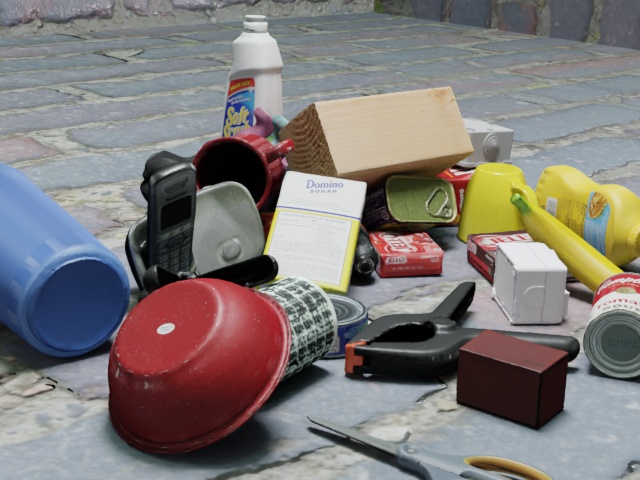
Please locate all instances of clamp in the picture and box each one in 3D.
[{"bbox_3d":[-0.109,0.045,0.970,0.120,0.039,0.172,-1,-11,-16],"label":"clamp"},{"bbox_3d":[0.110,0.086,0.992,0.209,0.036,0.165,-7,21,-22],"label":"clamp"}]

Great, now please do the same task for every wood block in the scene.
[{"bbox_3d":[0.067,-0.116,1.267,0.205,0.091,0.090,-12,-12,-34],"label":"wood block"}]

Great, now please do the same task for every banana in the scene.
[{"bbox_3d":[0.277,0.025,1.123,0.198,0.037,0.069,42,15,22],"label":"banana"}]

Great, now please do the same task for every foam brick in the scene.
[{"bbox_3d":[0.159,0.115,0.887,0.078,0.051,0.052,15,23,35],"label":"foam brick"}]

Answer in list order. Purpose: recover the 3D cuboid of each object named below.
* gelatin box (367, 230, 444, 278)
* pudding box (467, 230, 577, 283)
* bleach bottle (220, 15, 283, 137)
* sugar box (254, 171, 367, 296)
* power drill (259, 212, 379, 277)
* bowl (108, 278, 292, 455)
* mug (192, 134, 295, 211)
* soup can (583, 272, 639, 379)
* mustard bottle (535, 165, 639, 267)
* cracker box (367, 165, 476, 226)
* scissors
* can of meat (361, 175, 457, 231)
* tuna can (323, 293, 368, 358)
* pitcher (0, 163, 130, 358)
[{"bbox_3d":[0.095,0.014,1.223,0.073,0.030,0.089,-2,18,-9],"label":"gelatin box"},{"bbox_3d":[0.233,0.017,1.211,0.113,0.039,0.090,-3,19,-13],"label":"pudding box"},{"bbox_3d":[-0.092,-0.169,1.409,0.067,0.251,0.103,-13,24,-39],"label":"bleach bottle"},{"bbox_3d":[-0.007,0.002,1.120,0.093,0.048,0.176,9,40,5],"label":"sugar box"},{"bbox_3d":[-0.039,0.000,1.215,0.187,0.057,0.184,-1,19,-15],"label":"power drill"},{"bbox_3d":[-0.105,0.083,0.825,0.162,0.055,0.162,-17,42,16],"label":"bowl"},{"bbox_3d":[-0.079,-0.081,1.195,0.117,0.093,0.081,-32,4,18],"label":"mug"},{"bbox_3d":[0.282,0.078,0.986,0.069,0.068,0.102,8,20,18],"label":"soup can"},{"bbox_3d":[0.329,-0.020,1.244,0.058,0.096,0.192,-7,20,-26],"label":"mustard bottle"},{"bbox_3d":[0.109,-0.074,1.426,0.213,0.072,0.164,-2,19,-13],"label":"cracker box"},{"bbox_3d":[0.067,0.168,0.773,0.202,0.016,0.096,8,19,20],"label":"scissors"},{"bbox_3d":[0.099,-0.038,1.284,0.101,0.057,0.084,0,-14,-32],"label":"can of meat"},{"bbox_3d":[0.003,0.080,1.007,0.086,0.034,0.086,2,18,-1],"label":"tuna can"},{"bbox_3d":[-0.275,0.020,1.032,0.149,0.145,0.243,-35,37,-23],"label":"pitcher"}]
